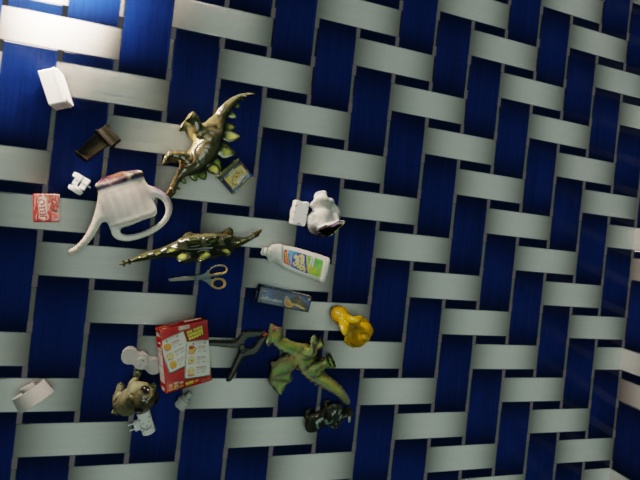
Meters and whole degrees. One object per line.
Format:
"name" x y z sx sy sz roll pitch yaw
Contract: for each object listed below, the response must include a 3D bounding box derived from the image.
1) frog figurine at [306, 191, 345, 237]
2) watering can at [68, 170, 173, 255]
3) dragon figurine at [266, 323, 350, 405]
"frog figurine" 0.006 -0.096 1.899 0.138 0.120 0.162 -23 64 -8
"watering can" -0.657 -0.096 1.654 0.350 0.104 0.223 -21 97 -18
"dragon figurine" -0.069 0.479 1.890 0.243 0.123 0.408 -25 97 -1
